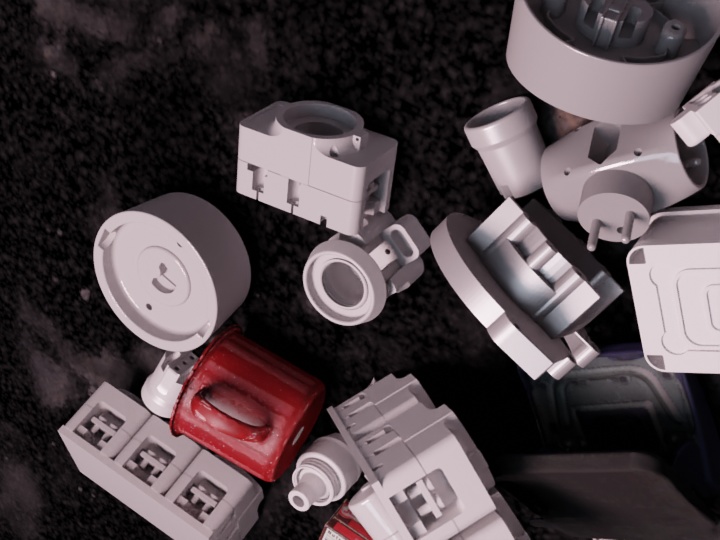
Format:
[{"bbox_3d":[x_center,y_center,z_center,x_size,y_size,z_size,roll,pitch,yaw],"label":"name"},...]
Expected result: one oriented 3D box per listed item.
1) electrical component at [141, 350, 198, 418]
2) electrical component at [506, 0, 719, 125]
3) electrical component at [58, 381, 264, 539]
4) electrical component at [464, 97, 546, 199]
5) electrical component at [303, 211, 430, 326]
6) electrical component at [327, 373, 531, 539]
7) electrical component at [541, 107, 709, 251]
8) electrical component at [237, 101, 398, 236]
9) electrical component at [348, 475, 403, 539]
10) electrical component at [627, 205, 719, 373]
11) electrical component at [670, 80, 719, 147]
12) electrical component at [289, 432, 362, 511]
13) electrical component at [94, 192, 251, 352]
[{"bbox_3d":[-0.145,0.086,0.842,0.040,0.040,0.046,39,124,9],"label":"electrical component"},{"bbox_3d":[0.121,-0.118,0.519,0.099,0.099,0.064,28,133,17],"label":"electrical component"},{"bbox_3d":[-0.156,0.162,0.862,0.150,0.061,0.089,31,153,16],"label":"electrical component"},{"bbox_3d":[0.086,-0.068,0.605,0.040,0.040,0.046,-13,113,37],"label":"electrical component"},{"bbox_3d":[0.000,0.000,0.687,0.078,0.057,0.058,-30,97,40],"label":"electrical component"},{"bbox_3d":[0.043,0.134,0.665,0.105,0.060,0.186,60,175,-9],"label":"electrical component"},{"bbox_3d":[0.135,-0.042,0.563,0.077,0.079,0.043,-14,132,38],"label":"electrical component"},{"bbox_3d":[-0.027,-0.069,0.670,0.089,0.050,0.055,22,125,22],"label":"electrical component"},{"bbox_3d":[0.026,0.184,0.784,0.040,0.040,0.078,-35,94,40],"label":"electrical component"},{"bbox_3d":[0.205,0.008,0.558,0.113,0.057,0.078,-2,115,34],"label":"electrical component"},{"bbox_3d":[0.196,-0.071,0.524,0.066,0.048,0.055,-40,96,13],"label":"electrical component"},{"bbox_3d":[-0.028,0.151,0.786,0.043,0.062,0.043,16,123,26],"label":"electrical component"},{"bbox_3d":[-0.128,-0.003,0.766,0.108,0.060,0.108,16,123,26],"label":"electrical component"}]
